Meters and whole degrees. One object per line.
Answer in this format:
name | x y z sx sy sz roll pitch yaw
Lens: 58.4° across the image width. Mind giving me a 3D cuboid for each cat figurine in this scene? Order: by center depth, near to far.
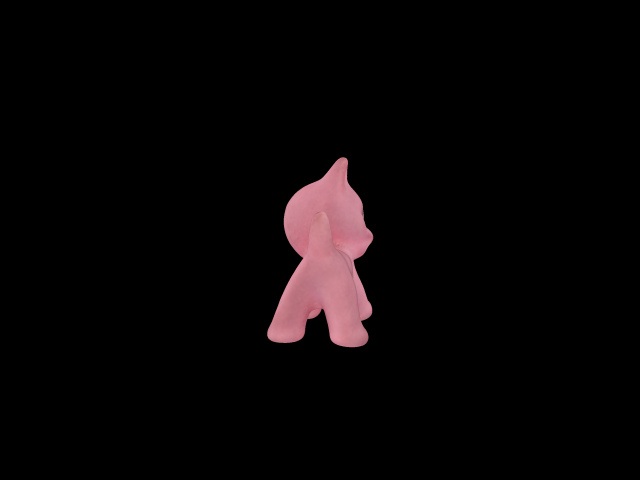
cat figurine | 0.004 0.001 0.400 0.067 0.118 0.128 1 7 5
